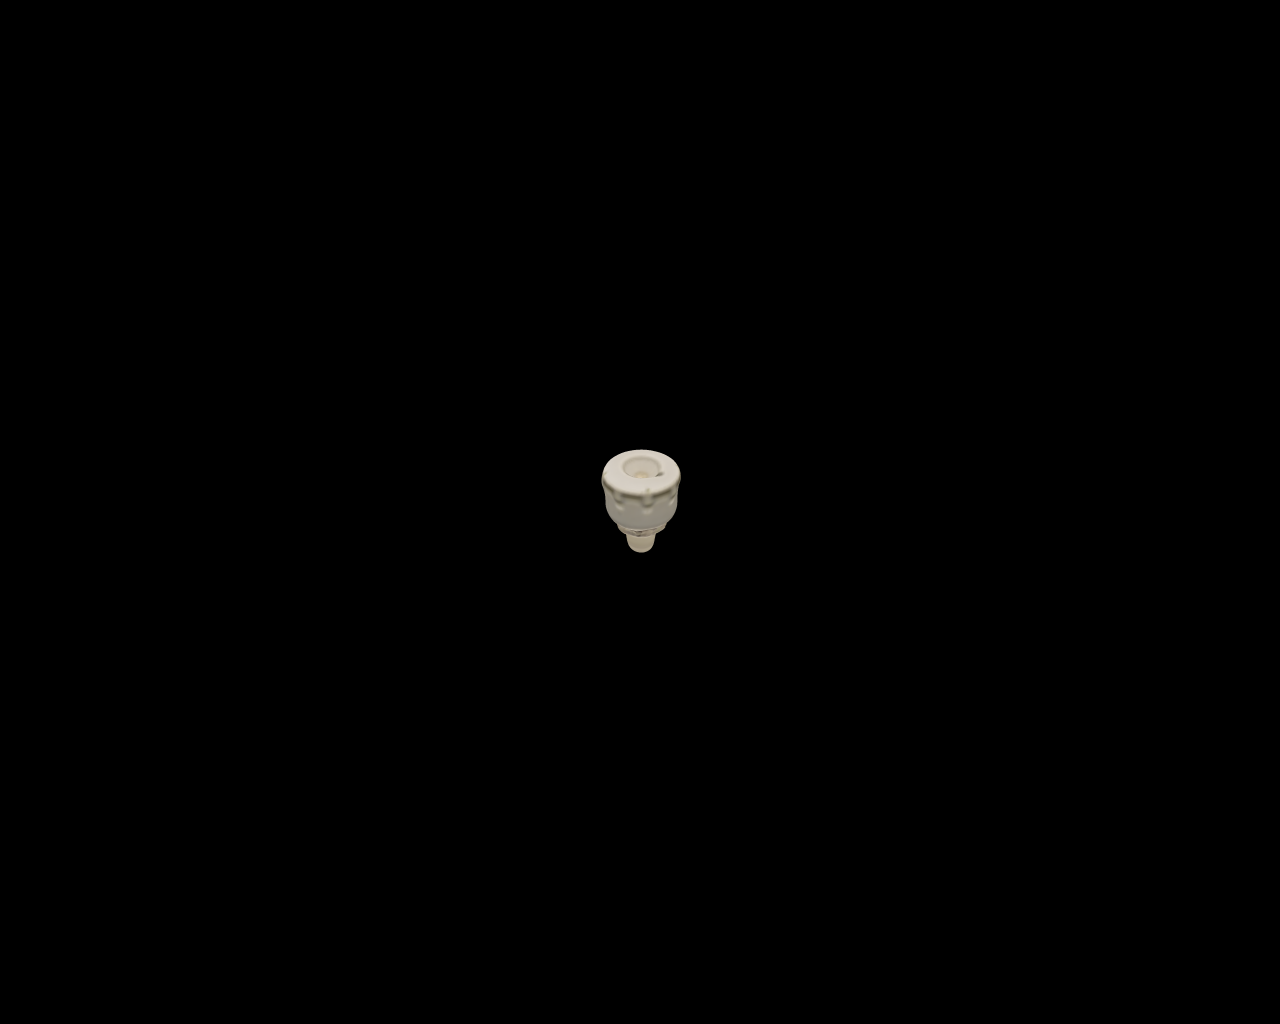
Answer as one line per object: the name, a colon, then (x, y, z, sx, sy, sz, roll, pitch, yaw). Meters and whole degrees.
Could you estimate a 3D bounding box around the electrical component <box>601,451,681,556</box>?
electrical component: (0.001, -0.003, 0.650, 0.048, 0.062, 0.048, 0, 36, 0)
